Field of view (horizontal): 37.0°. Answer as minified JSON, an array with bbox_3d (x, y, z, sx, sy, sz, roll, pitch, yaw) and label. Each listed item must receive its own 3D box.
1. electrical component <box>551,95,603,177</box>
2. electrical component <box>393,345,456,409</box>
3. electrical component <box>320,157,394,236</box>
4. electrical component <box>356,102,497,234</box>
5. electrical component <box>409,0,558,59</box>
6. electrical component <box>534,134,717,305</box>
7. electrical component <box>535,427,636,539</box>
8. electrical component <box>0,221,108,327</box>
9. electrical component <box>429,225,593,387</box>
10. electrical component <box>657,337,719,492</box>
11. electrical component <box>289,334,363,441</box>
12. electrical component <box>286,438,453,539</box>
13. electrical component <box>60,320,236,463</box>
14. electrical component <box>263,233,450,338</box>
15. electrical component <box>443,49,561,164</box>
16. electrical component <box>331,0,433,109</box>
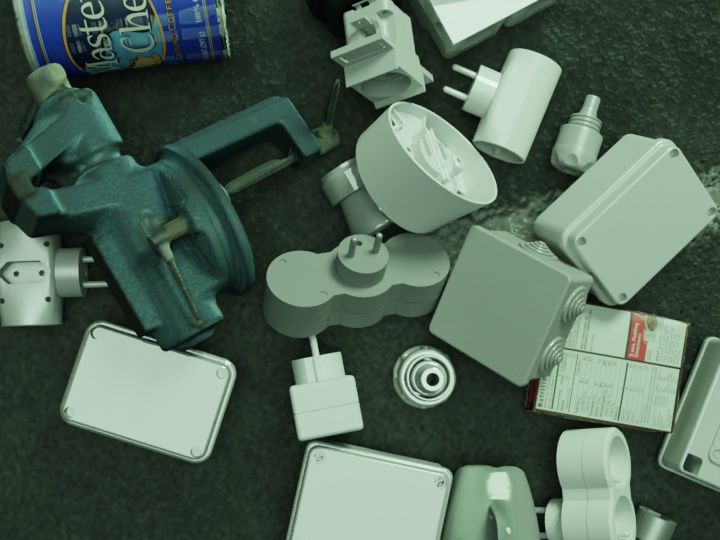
[{"bbox_3d":[0.171,-0.105,0.831,0.035,0.035,0.061,20,83,-2],"label":"electrical component"},{"bbox_3d":[0.050,0.080,0.798,0.048,0.062,0.048,0,86,-3],"label":"electrical component"},{"bbox_3d":[0.001,-0.054,0.812,0.045,0.045,0.055,-31,88,-5],"label":"electrical component"},{"bbox_3d":[0.048,-0.077,0.788,0.064,0.099,0.099,-33,89,36],"label":"electrical component"},{"bbox_3d":[0.069,-0.269,0.821,0.105,0.060,0.186,-28,89,-5],"label":"electrical component"},{"bbox_3d":[0.199,-0.038,0.804,0.113,0.057,0.078,-43,114,-5],"label":"electrical component"},{"bbox_3d":[0.162,0.189,0.804,0.074,0.052,0.138,-9,80,33],"label":"electrical component"},{"bbox_3d":[-0.225,0.002,0.797,0.079,0.043,0.077,-2,87,-3],"label":"electrical component"},{"bbox_3d":[0.111,0.025,0.784,0.100,0.048,0.099,31,108,32],"label":"electrical component"},{"bbox_3d":[0.299,0.120,0.814,0.109,0.056,0.108,23,86,-2],"label":"electrical component"},{"bbox_3d":[-0.029,0.082,0.792,0.047,0.065,0.076,-10,85,-4],"label":"electrical component"},{"bbox_3d":[0.003,0.187,0.792,0.109,0.056,0.108,12,86,-2],"label":"electrical component"},{"bbox_3d":[-0.153,0.088,0.789,0.113,0.057,0.078,18,86,-2],"label":"electrical component"},{"bbox_3d":[0.000,0.000,0.777,0.138,0.073,0.052,-10,52,-18],"label":"electrical component"},{"bbox_3d":[0.104,-0.132,0.824,0.079,0.043,0.077,23,85,-2],"label":"electrical component"},{"bbox_3d":[0.016,-0.159,0.785,0.042,0.081,0.063,-15,70,26],"label":"electrical component"}]
